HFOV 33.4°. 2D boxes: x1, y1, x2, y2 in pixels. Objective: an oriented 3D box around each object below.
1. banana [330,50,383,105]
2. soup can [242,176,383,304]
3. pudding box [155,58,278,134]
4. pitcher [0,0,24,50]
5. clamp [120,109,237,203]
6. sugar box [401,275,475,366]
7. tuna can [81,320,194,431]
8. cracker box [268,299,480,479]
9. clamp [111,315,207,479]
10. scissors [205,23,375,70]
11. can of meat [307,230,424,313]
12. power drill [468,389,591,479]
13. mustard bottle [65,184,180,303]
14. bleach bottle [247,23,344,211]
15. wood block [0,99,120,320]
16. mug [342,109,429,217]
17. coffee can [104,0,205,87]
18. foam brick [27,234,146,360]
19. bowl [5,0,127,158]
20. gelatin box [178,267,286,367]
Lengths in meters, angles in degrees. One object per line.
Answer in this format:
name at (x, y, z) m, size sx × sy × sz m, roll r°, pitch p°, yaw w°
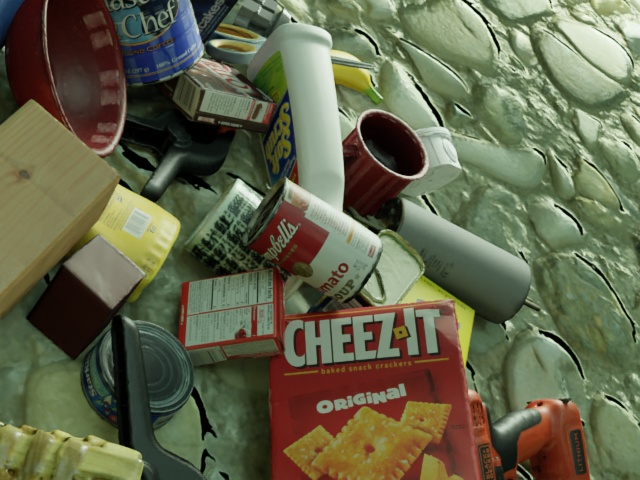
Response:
banana at (-0.002, -0.185, 1.215) m, size 0.197 × 0.037 × 0.070 m, roll -11°, pitch 64°, yaw -45°
soup can at (-0.006, 0.001, 0.908) m, size 0.102 × 0.069 × 0.068 m, roll 32°, pitch 41°, yaw -14°
pudding box at (-0.108, -0.149, 1.062) m, size 0.089 × 0.039 × 0.114 m, roll 5°, pitch 27°, yaw -36°
pitcher at (-0.315, -0.231, 0.921) m, size 0.145 × 0.149 × 0.242 m, roll 12°, pitch 38°, yaw 7°
clamp at (-0.151, -0.096, 1.013) m, size 0.120 × 0.039 × 0.171 m, roll 50°, pitch 32°, yaw 8°
sugar box at (0.094, 0.116, 1.029) m, size 0.093 × 0.048 × 0.176 m, roll 33°, pitch 40°, yaw -14°
tuna can at (-0.143, 0.107, 0.847) m, size 0.086 × 0.034 × 0.086 m, roll 22°, pitch 44°, yaw -24°
cracker box at (0.043, 0.157, 0.869) m, size 0.164 × 0.072 × 0.213 m, roll -6°, pitch 52°, yaw 4°
clamp at (-0.135, 0.167, 0.776) m, size 0.210 × 0.036 × 0.164 m, roll 45°, pitch 58°, yaw -8°
scissors at (-0.040, -0.199, 1.155) m, size 0.201 × 0.016 × 0.096 m, roll 15°, pitch 30°, yaw -2°
can of meat at (0.040, 0.049, 1.011) m, size 0.057 × 0.084 × 0.102 m, roll 45°, pitch 40°, yaw 0°
power drill at (0.177, 0.222, 0.976) m, size 0.187 × 0.057 × 0.184 m, roll 0°, pitch 80°, yaw -48°
mustard bottle at (-0.214, -0.033, 0.889) m, size 0.191 × 0.058 × 0.096 m, roll 34°, pitch 38°, yaw -11°
bleach bottle at (-0.013, -0.083, 1.054) m, size 0.068 × 0.103 × 0.251 m, roll 5°, pitch 61°, yaw -32°
wood block at (-0.248, 0.008, 0.760) m, size 0.091 × 0.090 × 0.205 m, roll 41°, pitch 57°, yaw -3°
mug at (0.046, -0.078, 1.127) m, size 0.117 × 0.082 × 0.093 m, roll -3°, pitch 59°, yaw -41°
coffee can at (-0.175, -0.230, 1.000) m, size 0.103 × 0.140 × 0.103 m, roll -8°, pitch 37°, yaw 6°
foam brick at (-0.183, 0.044, 0.835) m, size 0.051 × 0.078 × 0.052 m, roll 41°, pitch 40°, yaw -1°
bowl at (-0.220, -0.146, 0.902) m, size 0.162 × 0.055 × 0.162 m, roll -6°, pitch 90°, yaw -78°
gelatin box at (-0.074, 0.066, 0.906) m, size 0.089 × 0.030 × 0.073 m, roll -9°, pitch 50°, yaw 9°
